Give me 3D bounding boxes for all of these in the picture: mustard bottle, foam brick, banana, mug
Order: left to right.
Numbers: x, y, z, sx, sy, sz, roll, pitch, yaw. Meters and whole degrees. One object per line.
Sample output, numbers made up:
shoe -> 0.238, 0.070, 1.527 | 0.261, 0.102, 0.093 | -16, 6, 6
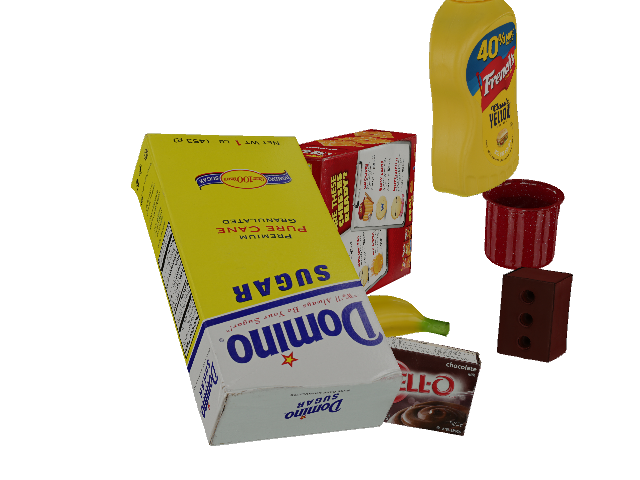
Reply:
banana -> 0.021, 0.079, 0.834 | 0.070, 0.037, 0.197 | 18, 26, 37
mustard bottle -> 0.127, -0.139, 0.879 | 0.058, 0.192, 0.096 | 17, 34, 38
mug -> 0.242, -0.021, 1.251 | 0.093, 0.081, 0.117 | 21, 33, 39
foam brick -> 0.200, 0.068, 0.994 | 0.053, 0.078, 0.051 | 8, 13, 30

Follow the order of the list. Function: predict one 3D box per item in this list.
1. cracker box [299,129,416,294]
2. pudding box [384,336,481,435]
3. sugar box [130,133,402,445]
cracker box -> 0.025, -0.025, 1.133 | 0.072, 0.164, 0.213 | 10, 16, 29
pudding box -> 0.110, 0.156, 1.158 | 0.113, 0.090, 0.039 | 9, 22, -1
sugar box -> -0.032, 0.017, 0.547 | 0.093, 0.048, 0.176 | -3, 45, -25
